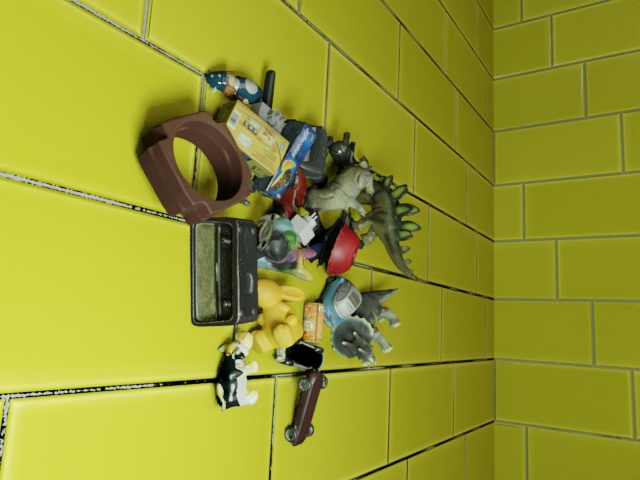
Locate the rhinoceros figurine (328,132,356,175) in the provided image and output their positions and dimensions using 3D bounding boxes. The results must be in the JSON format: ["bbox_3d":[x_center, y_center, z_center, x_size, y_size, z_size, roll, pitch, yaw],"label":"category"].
[{"bbox_3d":[0.077,-0.241,1.608,0.190,0.073,0.112,53,28,-63],"label":"rhinoceros figurine"}]

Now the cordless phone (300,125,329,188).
[{"bbox_3d":[-0.007,-0.230,1.519,0.184,0.089,0.146,40,53,-62],"label":"cordless phone"}]

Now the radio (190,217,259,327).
[{"bbox_3d":[-0.200,0.066,1.127,0.073,0.131,0.229,1,87,-59],"label":"radio"}]

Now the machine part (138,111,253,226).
[{"bbox_3d":[-0.247,-0.144,1.078,0.201,0.087,0.201,61,36,-7],"label":"machine part"}]

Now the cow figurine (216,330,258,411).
[{"bbox_3d":[-0.191,0.286,1.186,0.098,0.068,0.167,4,83,-51],"label":"cow figurine"}]

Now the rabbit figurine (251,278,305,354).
[{"bbox_3d":[-0.104,0.164,1.289,0.162,0.122,0.173,-31,94,-47],"label":"rabbit figurine"}]

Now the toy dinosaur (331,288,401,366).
[{"bbox_3d":[0.146,0.239,1.665,0.192,0.131,0.405,50,35,-22],"label":"toy dinosaur"}]

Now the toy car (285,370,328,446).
[{"bbox_3d":[-0.039,0.435,1.397,0.089,0.053,0.202,7,100,-57],"label":"toy car"}]

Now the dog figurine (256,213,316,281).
[{"bbox_3d":[-0.078,0.027,1.289,0.219,0.192,0.108,23,61,-38],"label":"dog figurine"}]

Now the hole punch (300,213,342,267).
[{"bbox_3d":[-0.003,-0.005,1.497,0.142,0.092,0.115,-53,157,-49],"label":"hole punch"}]

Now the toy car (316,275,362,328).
[{"bbox_3d":[0.063,0.171,1.541,0.109,0.103,0.162,57,42,-19],"label":"toy car"}]

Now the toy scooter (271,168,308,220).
[{"bbox_3d":[-0.067,-0.100,1.400,0.135,0.075,0.184,30,66,-52],"label":"toy scooter"}]

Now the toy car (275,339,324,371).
[{"bbox_3d":[-0.053,0.300,1.406,0.201,0.056,0.073,34,66,-49],"label":"toy car"}]

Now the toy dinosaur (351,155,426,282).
[{"bbox_3d":[0.198,-0.066,1.625,0.105,0.199,0.471,31,41,-56],"label":"toy dinosaur"}]

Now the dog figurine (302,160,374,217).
[{"bbox_3d":[0.045,-0.149,1.497,0.190,0.121,0.172,6,93,-41],"label":"dog figurine"}]

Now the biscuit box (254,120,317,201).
[{"bbox_3d":[-0.087,-0.199,1.329,0.059,0.063,0.202,39,77,-48],"label":"biscuit box"}]

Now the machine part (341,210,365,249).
[{"bbox_3d":[0.098,-0.023,1.683,0.138,0.039,0.084,50,39,-40],"label":"machine part"}]

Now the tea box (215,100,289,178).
[{"bbox_3d":[-0.162,-0.229,1.233,0.169,0.068,0.098,38,65,-37],"label":"tea box"}]

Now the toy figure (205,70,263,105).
[{"bbox_3d":[-0.197,-0.356,1.241,0.154,0.058,0.064,7,42,-55],"label":"toy figure"}]

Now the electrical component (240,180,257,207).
[{"bbox_3d":[-0.189,-0.130,1.247,0.102,0.045,0.078,27,93,-50],"label":"electrical component"}]
